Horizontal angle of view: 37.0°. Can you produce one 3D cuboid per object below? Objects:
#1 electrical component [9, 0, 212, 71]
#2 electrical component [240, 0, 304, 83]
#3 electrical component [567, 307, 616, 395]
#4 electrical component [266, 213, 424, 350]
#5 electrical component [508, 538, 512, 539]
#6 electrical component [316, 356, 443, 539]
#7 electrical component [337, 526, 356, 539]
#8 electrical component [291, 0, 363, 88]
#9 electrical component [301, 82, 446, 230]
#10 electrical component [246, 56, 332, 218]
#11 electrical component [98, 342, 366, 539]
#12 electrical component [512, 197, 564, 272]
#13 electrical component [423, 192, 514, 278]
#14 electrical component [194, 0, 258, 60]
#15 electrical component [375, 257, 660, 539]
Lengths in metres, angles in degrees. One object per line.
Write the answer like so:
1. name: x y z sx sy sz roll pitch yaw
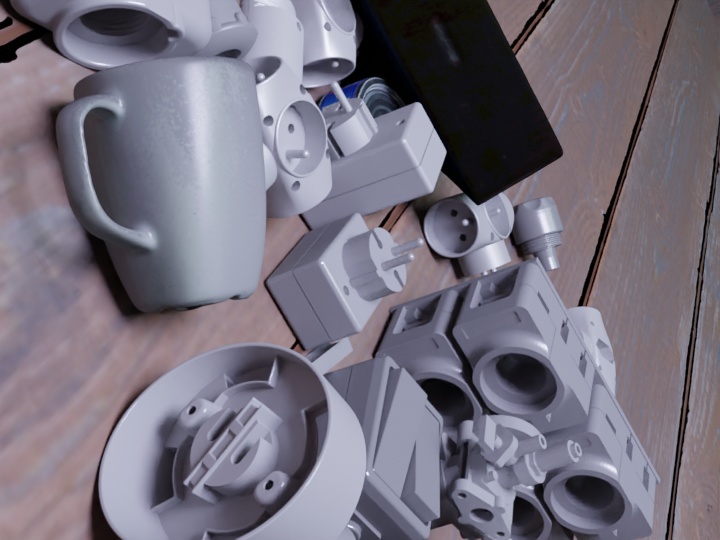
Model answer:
1. electrical component: -0.117 -0.134 0.507 0.095 0.054 0.059 22 54 -54
2. electrical component: -0.054 -0.130 0.624 0.043 0.043 0.081 38 42 -44
3. electrical component: 0.179 0.068 0.900 0.079 0.043 0.077 33 45 -48
4. electrical component: 0.000 0.000 0.598 0.047 0.077 0.065 61 30 -16
5. electrical component: 0.055 0.206 0.554 0.089 0.061 0.150 52 22 21
6. electrical component: 0.005 0.101 0.559 0.061 0.061 0.096 50 34 -31
7. electrical component: -0.034 0.125 0.493 0.055 0.045 0.045 45 37 -37
8. electrical component: -0.023 -0.158 0.694 0.079 0.044 0.077 8 65 -59
9. electrical component: -0.006 -0.074 0.626 0.075 0.083 0.047 58 30 -26
10. electrical component: -0.057 -0.060 0.568 0.079 0.044 0.077 -50 131 -38
11. electrical component: -0.050 0.078 0.445 0.064 0.099 0.099 46 36 -47
12. electrical component: 0.154 -0.029 0.920 0.043 0.043 0.062 -9 82 -61
13. electrical component: 0.088 -0.019 0.798 0.077 0.044 0.079 -20 89 -62
14. electrical component: -0.087 -0.138 0.573 0.048 0.048 0.062 -12 74 -61
15. electrical component: 0.102 0.097 0.683 0.186 0.105 0.060 58 31 -21
